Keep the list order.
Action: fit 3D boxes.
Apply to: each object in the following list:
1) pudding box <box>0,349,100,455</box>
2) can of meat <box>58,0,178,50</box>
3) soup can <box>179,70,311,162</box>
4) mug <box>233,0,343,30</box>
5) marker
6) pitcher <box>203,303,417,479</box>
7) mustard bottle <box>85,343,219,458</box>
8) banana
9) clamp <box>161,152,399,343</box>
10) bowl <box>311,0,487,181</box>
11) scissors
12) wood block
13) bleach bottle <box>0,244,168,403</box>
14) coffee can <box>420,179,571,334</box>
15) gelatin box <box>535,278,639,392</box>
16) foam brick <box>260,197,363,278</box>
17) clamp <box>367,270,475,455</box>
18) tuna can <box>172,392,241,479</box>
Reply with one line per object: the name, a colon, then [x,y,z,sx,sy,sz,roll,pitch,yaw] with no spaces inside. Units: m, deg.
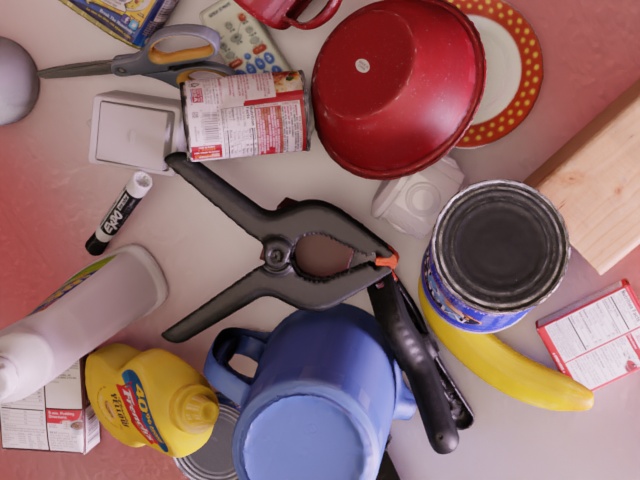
pudding box: [-0.262,0.146,1.023,0.090,0.039,0.113,2,100,10]
can of meat: [-0.169,-0.224,0.917,0.102,0.057,0.084,35,107,1]
soup can: [-0.062,-0.102,0.878,0.102,0.068,0.068,-6,101,-6]
mug: [-0.027,-0.220,0.873,0.082,0.093,0.117,-48,69,20]
marker: [-0.182,-0.021,0.957,0.020,0.020,0.121,43,134,-2]
pitcher: [-0.011,0.133,0.871,0.149,0.242,0.145,-22,94,8]
mustard bottle: [-0.140,0.141,0.932,0.192,0.058,0.096,-4,107,56]
banana: [0.148,0.087,0.929,0.198,0.037,0.070,48,121,7]
clamp: [-0.040,0.002,0.900,0.210,0.036,0.164,-4,98,9]
bowl: [0.049,-0.132,0.860,0.162,0.055,0.162,-10,71,31]
scissors: [-0.152,-0.143,0.929,0.202,0.016,0.096,-10,145,40]
wood block: [0.272,-0.079,0.857,0.206,0.090,0.090,-43,93,15]
bleach bottle: [-0.212,0.074,0.888,0.103,0.250,0.068,-29,97,14]
coffee can: [0.135,0.017,0.851,0.103,0.140,0.103,0,79,2]
gelatin box: [0.244,0.085,0.929,0.089,0.030,0.073,-29,95,15]
foam brick: [-0.006,0.001,0.942,0.078,0.051,0.053,20,103,4]
clamp: [0.089,0.103,0.936,0.039,0.120,0.171,-23,76,9]
tuna can: [-0.096,0.188,1.006,0.086,0.033,0.086,2,102,9]
